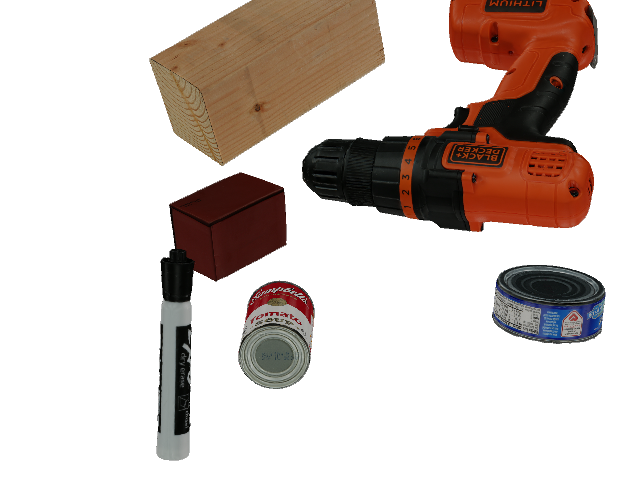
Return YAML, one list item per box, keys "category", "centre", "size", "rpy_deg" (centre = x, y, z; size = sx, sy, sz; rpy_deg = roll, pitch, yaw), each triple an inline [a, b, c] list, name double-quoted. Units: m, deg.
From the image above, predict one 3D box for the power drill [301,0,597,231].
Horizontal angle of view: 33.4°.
- category: "power drill"
  centre: [0.097, -0.087, 0.700]
  size: [0.185, 0.187, 0.057]
  rpy_deg: [8, -38, 22]

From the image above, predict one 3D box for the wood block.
- category: "wood block"
  centre: [-0.047, -0.174, 1.032]
  size: [0.205, 0.091, 0.090]
  rpy_deg: [-35, 46, -22]

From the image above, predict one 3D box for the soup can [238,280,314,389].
- category: "soup can"
  centre: [-0.041, 0.089, 1.018]
  size: [0.068, 0.068, 0.102]
  rpy_deg: [0, 21, 2]

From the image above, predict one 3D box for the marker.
- category: "marker"
  centre: [-0.082, 0.065, 0.606]
  size: [0.020, 0.121, 0.020]
  rpy_deg: [3, 10, -1]

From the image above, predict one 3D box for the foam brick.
- category: "foam brick"
  centre: [-0.072, -0.013, 0.843]
  size: [0.078, 0.051, 0.053]
  rpy_deg: [-28, 36, -36]

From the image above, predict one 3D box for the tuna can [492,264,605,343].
- category: "tuna can"
  centre: [0.179, 0.048, 0.838]
  size: [0.086, 0.034, 0.086]
  rpy_deg: [2, 19, -1]
